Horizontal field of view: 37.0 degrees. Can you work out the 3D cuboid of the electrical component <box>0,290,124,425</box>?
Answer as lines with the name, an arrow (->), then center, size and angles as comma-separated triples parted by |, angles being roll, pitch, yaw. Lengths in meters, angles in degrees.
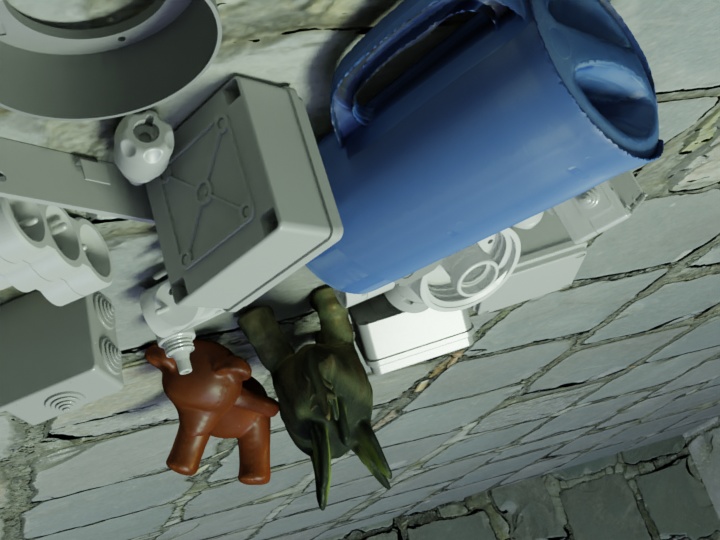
electrical component -> -0.233, 0.062, 0.825 | 0.100, 0.099, 0.048 | -23, 148, 9

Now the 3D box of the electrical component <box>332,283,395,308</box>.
electrical component -> 0.000, 0.000, 0.944 | 0.047, 0.055, 0.055 | -19, 161, -13

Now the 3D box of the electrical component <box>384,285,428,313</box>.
electrical component -> 0.054, 0.006, 1.012 | 0.055, 0.055, 0.047 | -9, 154, -28

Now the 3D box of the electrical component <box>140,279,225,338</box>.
electrical component -> -0.141, 0.024, 0.869 | 0.077, 0.044, 0.079 | -24, -178, 14

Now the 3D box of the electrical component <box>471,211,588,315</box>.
electrical component -> 0.159, -0.010, 1.063 | 0.109, 0.056, 0.108 | -18, 161, -5

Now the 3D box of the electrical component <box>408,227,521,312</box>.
electrical component -> 0.088, -0.011, 0.929 | 0.108, 0.060, 0.108 | -19, 139, -17

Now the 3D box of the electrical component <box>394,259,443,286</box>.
electrical component -> 0.035, -0.031, 0.857 | 0.080, 0.051, 0.080 | -32, 144, -27

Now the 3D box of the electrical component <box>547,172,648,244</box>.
electrical component -> 0.190, -0.064, 0.895 | 0.061, 0.061, 0.096 | -30, -179, 29

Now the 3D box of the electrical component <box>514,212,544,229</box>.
electrical component -> 0.143, -0.060, 0.946 | 0.035, 0.035, 0.061 | -21, 158, 5

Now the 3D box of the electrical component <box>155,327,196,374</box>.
electrical component -> -0.161, 0.062, 0.945 | 0.035, 0.061, 0.035 | -17, 161, -6

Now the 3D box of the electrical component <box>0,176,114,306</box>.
electrical component -> -0.226, -0.010, 0.703 | 0.074, 0.052, 0.138 | -22, 161, 9

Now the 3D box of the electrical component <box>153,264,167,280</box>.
electrical component -> -0.122, -0.010, 0.817 | 0.079, 0.043, 0.077 | -28, 159, 25

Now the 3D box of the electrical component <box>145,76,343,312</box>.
electrical component -> -0.076, -0.045, 0.667 | 0.056, 0.108, 0.109 | 6, 149, -47

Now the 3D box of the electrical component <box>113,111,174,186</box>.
electrical component -> -0.134, -0.070, 0.657 | 0.035, 0.035, 0.061 | -12, 162, -21

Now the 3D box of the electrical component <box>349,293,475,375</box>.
electrical component -> 0.051, 0.053, 1.077 | 0.113, 0.057, 0.078 | -17, -159, -5
